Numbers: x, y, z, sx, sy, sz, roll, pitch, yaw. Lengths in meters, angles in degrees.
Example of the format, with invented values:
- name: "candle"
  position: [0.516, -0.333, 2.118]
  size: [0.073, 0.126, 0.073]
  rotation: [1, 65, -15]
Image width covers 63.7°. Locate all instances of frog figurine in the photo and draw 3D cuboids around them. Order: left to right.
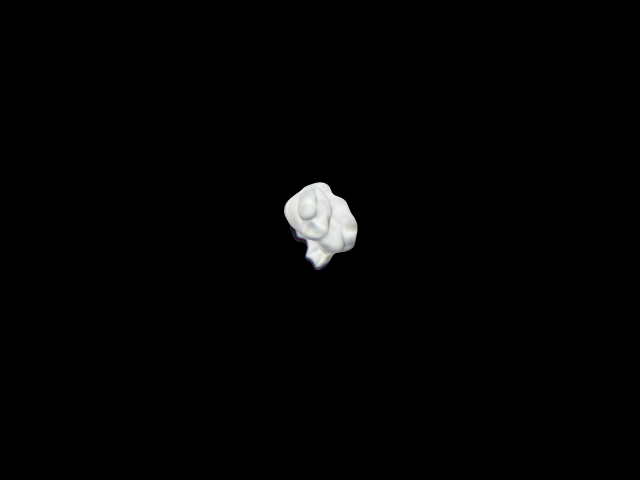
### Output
- name: "frog figurine"
  position: [0.003, -0.043, 0.850]
  size: [0.123, 0.141, 0.156]
  rotation: [-5, -36, -4]
